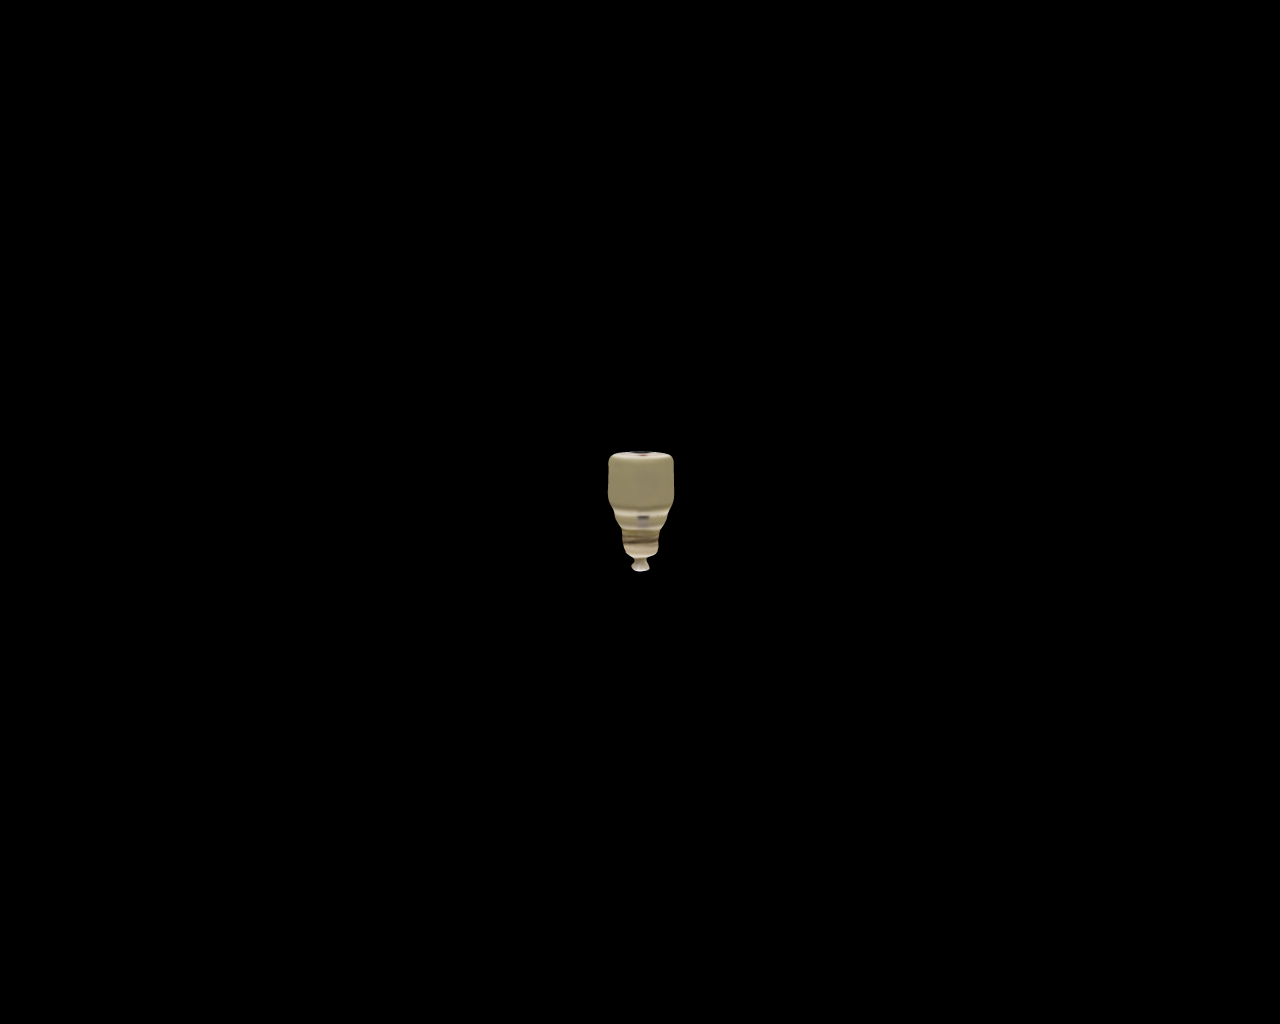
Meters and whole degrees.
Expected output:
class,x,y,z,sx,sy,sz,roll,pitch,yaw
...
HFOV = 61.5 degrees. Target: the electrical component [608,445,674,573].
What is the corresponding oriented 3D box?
class,x,y,z,sx,sy,sz,roll,pitch,yaw
electrical component,0.001,-0.003,0.650,0.040,0.078,0.040,0,9,0
